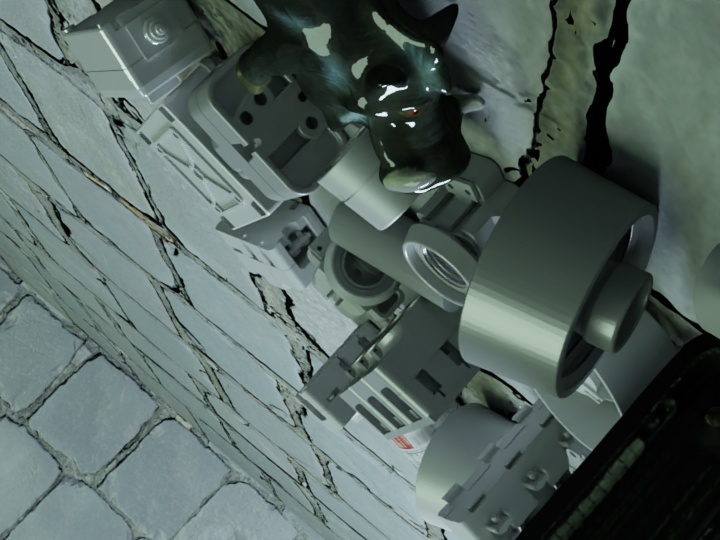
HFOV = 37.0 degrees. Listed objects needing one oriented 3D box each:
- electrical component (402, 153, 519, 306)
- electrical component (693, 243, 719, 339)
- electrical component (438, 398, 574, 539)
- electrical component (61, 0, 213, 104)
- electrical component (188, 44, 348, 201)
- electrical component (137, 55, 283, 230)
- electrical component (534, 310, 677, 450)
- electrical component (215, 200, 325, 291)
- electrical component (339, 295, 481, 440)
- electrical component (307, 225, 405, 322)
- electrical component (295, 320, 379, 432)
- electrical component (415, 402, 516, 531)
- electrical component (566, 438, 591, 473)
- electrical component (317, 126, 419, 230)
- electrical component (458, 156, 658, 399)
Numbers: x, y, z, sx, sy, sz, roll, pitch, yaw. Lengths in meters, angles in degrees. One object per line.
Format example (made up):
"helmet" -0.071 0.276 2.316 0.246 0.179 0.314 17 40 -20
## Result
"electrical component" 0.061 -0.017 0.599 0.058 0.057 0.078 26 156 43
"electrical component" 0.189 0.028 0.448 0.077 0.044 0.079 22 154 48
"electrical component" 0.119 0.154 0.772 0.063 0.121 0.079 49 162 -11
"electrical component" -0.144 -0.149 0.712 0.096 0.062 0.061 14 140 57
"electrical component" -0.061 -0.092 0.692 0.095 0.053 0.059 47 162 -15
"electrical component" -0.099 -0.089 0.779 0.108 0.056 0.109 46 162 -12
"electrical component" 0.127 0.050 0.604 0.099 0.064 0.099 38 162 15
"electrical component" -0.065 -0.023 0.874 0.089 0.050 0.055 21 153 50
"electrical component" 0.041 0.065 0.785 0.062 0.089 0.150 42 163 1
"electrical component" 0.000 0.000 0.775 0.078 0.058 0.057 43 166 0
"electrical component" -0.006 0.099 0.968 0.056 0.089 0.050 43 163 -2
"electrical component" 0.102 0.169 0.880 0.060 0.108 0.108 20 153 38
"electrical component" 0.161 0.107 0.666 0.042 0.063 0.081 33 161 31
"electrical component" 0.011 -0.056 0.623 0.047 0.055 0.055 41 163 -8
"electrical component" 0.100 0.008 0.499 0.060 0.108 0.108 27 158 24
